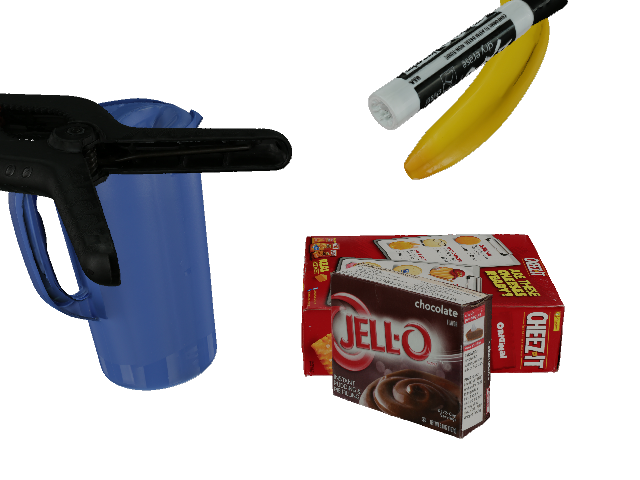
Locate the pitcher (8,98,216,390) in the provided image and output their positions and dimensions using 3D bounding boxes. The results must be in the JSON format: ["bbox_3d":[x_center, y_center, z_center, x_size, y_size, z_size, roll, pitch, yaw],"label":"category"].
[{"bbox_3d":[-0.167,0.009,0.929,0.149,0.243,0.145,-5,25,2],"label":"pitcher"}]

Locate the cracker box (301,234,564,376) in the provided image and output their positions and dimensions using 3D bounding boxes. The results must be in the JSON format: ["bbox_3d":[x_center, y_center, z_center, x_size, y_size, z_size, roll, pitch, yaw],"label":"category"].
[{"bbox_3d":[0.091,0.055,0.945,0.213,0.072,0.164,0,22,0],"label":"cracker box"}]

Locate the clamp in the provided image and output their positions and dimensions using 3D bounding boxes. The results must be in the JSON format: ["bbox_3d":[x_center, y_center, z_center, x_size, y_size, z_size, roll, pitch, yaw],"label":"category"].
[{"bbox_3d":[-0.133,-0.052,0.639,0.210,0.036,0.164,26,40,32],"label":"clamp"}]

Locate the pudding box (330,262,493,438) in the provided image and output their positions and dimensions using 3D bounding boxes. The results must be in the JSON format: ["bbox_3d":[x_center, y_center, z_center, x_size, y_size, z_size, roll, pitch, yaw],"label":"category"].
[{"bbox_3d":[0.058,0.069,0.703,0.114,0.090,0.039,11,21,39],"label":"pudding box"}]

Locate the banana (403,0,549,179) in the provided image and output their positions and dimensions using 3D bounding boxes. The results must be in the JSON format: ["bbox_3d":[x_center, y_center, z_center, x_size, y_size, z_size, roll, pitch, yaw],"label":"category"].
[{"bbox_3d":[0.128,-0.123,0.803,0.070,0.197,0.037,-3,-39,46],"label":"banana"}]

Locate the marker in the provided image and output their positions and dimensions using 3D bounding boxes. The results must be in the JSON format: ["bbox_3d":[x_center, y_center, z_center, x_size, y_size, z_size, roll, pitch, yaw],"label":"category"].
[{"bbox_3d":[0.072,-0.090,0.494,0.121,0.020,0.020,-37,16,-22],"label":"marker"}]
